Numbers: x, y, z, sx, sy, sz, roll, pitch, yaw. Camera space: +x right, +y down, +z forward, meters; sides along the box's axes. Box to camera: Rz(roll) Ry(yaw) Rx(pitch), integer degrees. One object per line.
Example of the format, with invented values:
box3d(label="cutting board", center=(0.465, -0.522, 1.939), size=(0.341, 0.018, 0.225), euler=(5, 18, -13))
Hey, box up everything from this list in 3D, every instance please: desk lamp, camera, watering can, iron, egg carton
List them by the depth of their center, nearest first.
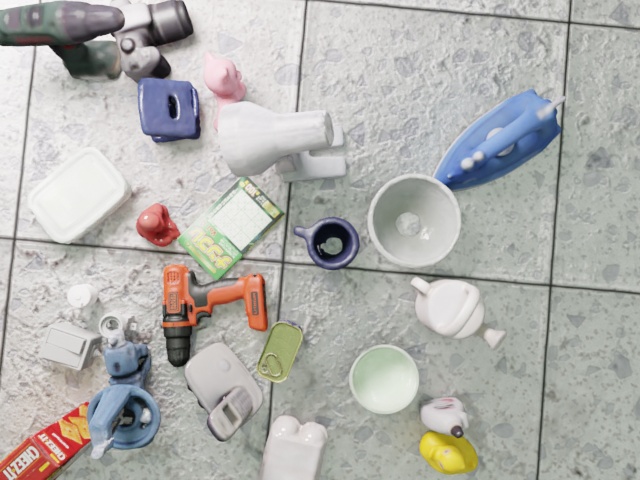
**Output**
box3d(label="desk lamp", center=(-0.055, -0.166, 0.965), size=(0.203, 0.213, 0.118), euler=(-5, 88, 0))
box3d(label="watering can", center=(0.233, 0.120, 0.966), size=(0.173, 0.194, 0.101), euler=(14, 88, 0))
box3d(label="iron", center=(0.310, -0.167, 1.005), size=(0.258, 0.141, 0.118), euler=(-35, 88, -2))
box3d(label="egg carton", center=(-0.049, 0.392, 1.015), size=(0.107, 0.069, 0.150), euler=(12, 88, 0))
box3d(label="camera", center=(-0.299, -0.372, 1.028), size=(0.137, 0.101, 0.143), euler=(-16, 88, -1))

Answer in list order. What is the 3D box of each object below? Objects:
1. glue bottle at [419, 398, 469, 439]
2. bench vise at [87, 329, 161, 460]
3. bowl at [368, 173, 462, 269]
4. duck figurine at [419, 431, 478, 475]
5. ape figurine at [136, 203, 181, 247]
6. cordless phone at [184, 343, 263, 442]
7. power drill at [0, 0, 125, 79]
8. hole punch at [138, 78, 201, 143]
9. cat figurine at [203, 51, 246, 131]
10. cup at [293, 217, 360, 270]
box3d(label="glue bottle", center=(0.218, 0.305, 0.969), size=(0.078, 0.173, 0.037), euler=(-11, 88, -1))
box3d(label="bench vise", center=(-0.344, 0.263, 0.942), size=(0.121, 0.219, 0.207), euler=(-25, 88, -1))
box3d(label="bowl", center=(0.165, -0.032, 1.032), size=(0.167, 0.074, 0.167), euler=(0, 88, 0))
box3d(label="duck figurine", center=(0.232, 0.384, 1.010), size=(0.104, 0.086, 0.077), euler=(21, 88, 1))
box3d(label="ape figurine", center=(-0.294, -0.028, 1.018), size=(0.076, 0.092, 0.078), euler=(7, 88, 0))
box3d(label="cordless phone", center=(-0.171, 0.257, 0.962), size=(0.094, 0.185, 0.147), euler=(-40, 88, -2))
box3d(label="power drill", center=(-0.415, -0.342, 0.972), size=(0.229, 0.208, 0.076), euler=(0, 88, 0))
box3d(label="hole punch", center=(-0.268, -0.235, 1.027), size=(0.101, 0.091, 0.109), euler=(-6, 88, -1))
box3d(label="cat figurine", center=(-0.170, -0.264, 1.016), size=(0.067, 0.117, 0.128), euler=(-6, 88, 0))
box3d(label="cup", center=(0.009, 0.004, 1.019), size=(0.117, 0.095, 0.092), euler=(19, 88, 0))
